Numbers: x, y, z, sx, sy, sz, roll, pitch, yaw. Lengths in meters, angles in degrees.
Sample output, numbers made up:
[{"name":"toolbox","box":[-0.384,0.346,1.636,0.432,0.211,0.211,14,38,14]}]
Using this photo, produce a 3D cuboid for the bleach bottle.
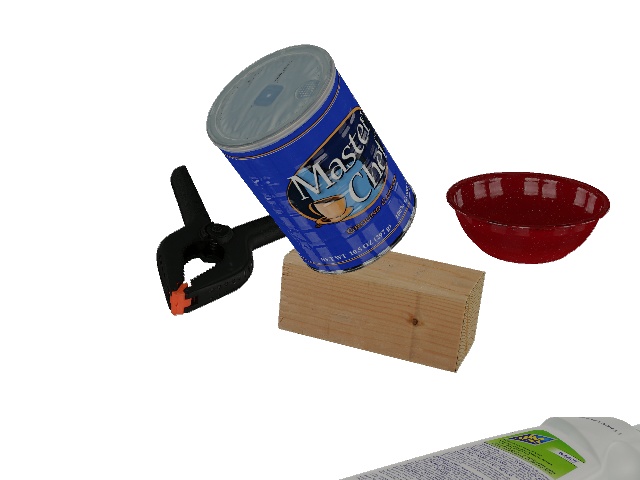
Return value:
[{"name":"bleach bottle","box":[0.110,0.149,0.594,0.250,0.068,0.103,-10,21,-32]}]

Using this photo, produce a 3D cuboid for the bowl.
[{"name":"bowl","box":[0.207,-0.019,1.078,0.162,0.055,0.162,0,23,0]}]

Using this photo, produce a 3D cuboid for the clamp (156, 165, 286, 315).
[{"name":"clamp","box":[-0.112,-0.003,1.065,0.165,0.036,0.209,19,39,15]}]

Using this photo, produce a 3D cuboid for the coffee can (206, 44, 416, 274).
[{"name":"coffee can","box":[-0.004,-0.058,0.788,0.103,0.102,0.140,0,-40,38]}]

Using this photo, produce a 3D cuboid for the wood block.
[{"name":"wood block","box":[0.066,0.067,1.182,0.206,0.091,0.090,13,23,18]}]
